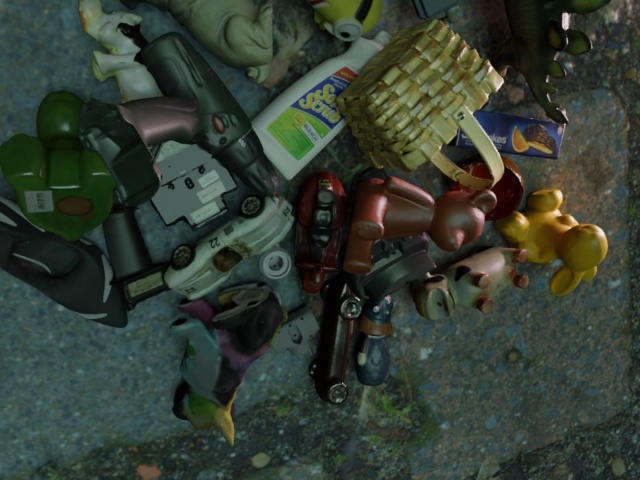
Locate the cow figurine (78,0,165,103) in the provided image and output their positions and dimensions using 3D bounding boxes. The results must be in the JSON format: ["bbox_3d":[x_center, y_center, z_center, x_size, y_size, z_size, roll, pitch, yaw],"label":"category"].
[{"bbox_3d":[-0.232,-0.221,0.669,0.098,0.068,0.167,-23,113,-18],"label":"cow figurine"}]

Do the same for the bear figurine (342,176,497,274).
[{"bbox_3d":[0.138,-0.016,0.742,0.196,0.132,0.120,13,142,0],"label":"bear figurine"}]

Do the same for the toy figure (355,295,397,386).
[{"bbox_3d":[0.089,0.159,0.879,0.058,0.064,0.154,7,98,18],"label":"toy figure"}]

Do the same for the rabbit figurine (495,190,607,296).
[{"bbox_3d":[0.393,0.011,0.884,0.122,0.173,0.162,-25,106,-16],"label":"rabbit figurine"}]

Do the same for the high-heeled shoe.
[{"bbox_3d":[-0.327,0.039,0.660,0.086,0.145,0.248,-43,111,-3],"label":"high-heeled shoe"}]

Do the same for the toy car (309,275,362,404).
[{"bbox_3d":[0.027,0.156,0.841,0.053,0.089,0.202,5,100,-19],"label":"toy car"}]

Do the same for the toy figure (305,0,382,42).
[{"bbox_3d":[0.011,-0.337,0.695,0.089,0.082,0.180,-41,126,10],"label":"toy figure"}]

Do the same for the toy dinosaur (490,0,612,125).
[{"bbox_3d":[0.288,-0.368,0.741,0.105,0.199,0.470,-33,113,-12],"label":"toy dinosaur"}]

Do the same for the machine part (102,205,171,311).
[{"bbox_3d":[-0.254,0.018,0.729,0.084,0.039,0.138,-28,108,-36],"label":"machine part"}]

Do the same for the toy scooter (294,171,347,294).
[{"bbox_3d":[-0.002,-0.002,0.763,0.075,0.135,0.183,6,102,-3],"label":"toy scooter"}]

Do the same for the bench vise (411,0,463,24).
[{"bbox_3d":[0.117,-0.398,0.719,0.224,0.129,0.240,-29,107,-5],"label":"bench vise"}]

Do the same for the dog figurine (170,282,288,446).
[{"bbox_3d":[-0.131,0.185,0.784,0.192,0.109,0.219,-12,111,-7],"label":"dog figurine"}]

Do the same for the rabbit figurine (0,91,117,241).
[{"bbox_3d":[-0.294,-0.096,0.647,0.121,0.170,0.159,-8,147,-15],"label":"rabbit figurine"}]

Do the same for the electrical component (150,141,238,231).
[{"bbox_3d":[-0.181,-0.081,0.728,0.115,0.058,0.134,-28,110,-8],"label":"electrical component"}]

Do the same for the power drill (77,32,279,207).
[{"bbox_3d":[-0.151,-0.115,0.614,0.207,0.086,0.231,-45,110,-47],"label":"power drill"}]

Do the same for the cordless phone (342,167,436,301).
[{"bbox_3d":[0.084,-0.011,0.835,0.147,0.089,0.184,-29,99,-9],"label":"cordless phone"}]

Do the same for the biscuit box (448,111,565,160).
[{"bbox_3d":[0.291,-0.171,0.864,0.203,0.059,0.062,3,103,-19],"label":"biscuit box"}]

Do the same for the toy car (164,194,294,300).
[{"bbox_3d":[-0.123,0.008,0.745,0.202,0.056,0.073,-35,148,3],"label":"toy car"}]

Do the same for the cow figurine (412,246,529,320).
[{"bbox_3d":[0.234,0.069,0.884,0.195,0.127,0.085,-26,112,-26],"label":"cow figurine"}]

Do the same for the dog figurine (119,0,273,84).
[{"bbox_3d":[-0.159,-0.279,0.665,0.191,0.121,0.172,-8,87,-10],"label":"dog figurine"}]
